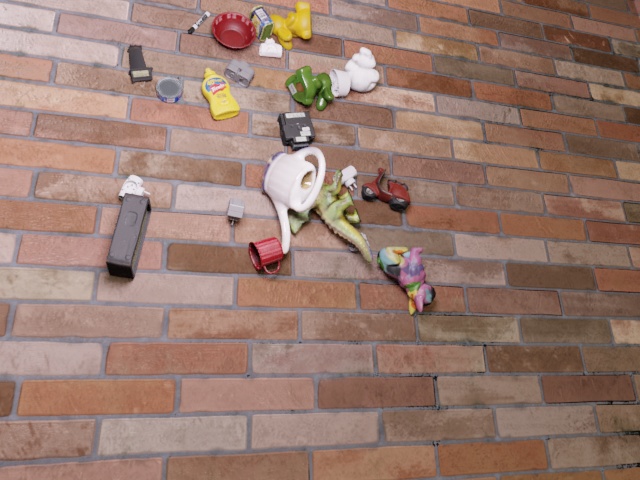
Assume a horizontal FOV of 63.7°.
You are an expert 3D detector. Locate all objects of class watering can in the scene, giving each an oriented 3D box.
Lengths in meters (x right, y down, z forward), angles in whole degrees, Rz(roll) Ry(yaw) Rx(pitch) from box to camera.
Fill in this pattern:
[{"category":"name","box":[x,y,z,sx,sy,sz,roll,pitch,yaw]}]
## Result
[{"category":"watering can","box":[-0.106,-0.148,1.659,0.227,0.103,0.346,28,95,37]}]

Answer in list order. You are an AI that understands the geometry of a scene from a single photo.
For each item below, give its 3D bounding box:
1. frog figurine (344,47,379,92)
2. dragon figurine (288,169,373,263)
[{"category":"frog figurine","box":[0.163,-0.636,1.938,0.137,0.157,0.125,30,67,-5]},{"category":"dragon figurine","box":[0.005,-0.086,1.715,0.243,0.120,0.417,-18,70,0]}]
